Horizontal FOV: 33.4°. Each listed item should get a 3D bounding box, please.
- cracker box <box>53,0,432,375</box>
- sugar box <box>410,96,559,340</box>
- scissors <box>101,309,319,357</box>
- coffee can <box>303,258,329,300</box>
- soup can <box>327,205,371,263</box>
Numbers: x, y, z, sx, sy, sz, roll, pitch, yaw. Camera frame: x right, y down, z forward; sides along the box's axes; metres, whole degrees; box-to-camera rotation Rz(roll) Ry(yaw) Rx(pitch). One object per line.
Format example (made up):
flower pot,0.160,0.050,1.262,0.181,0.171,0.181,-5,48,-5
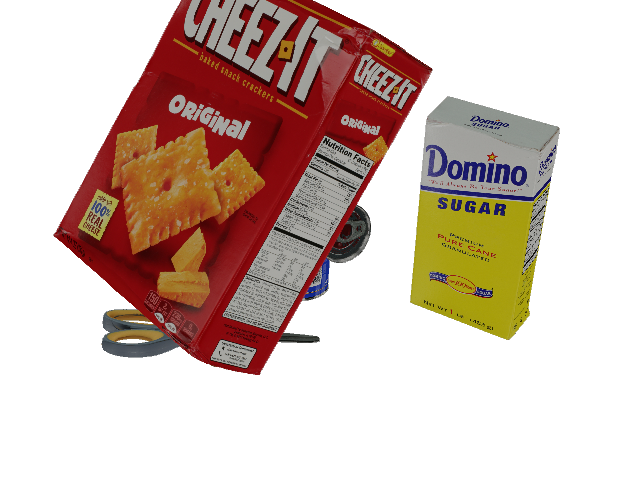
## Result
cracker box,-0.056,-0.051,0.659,0.164,0.214,0.072,35,9,39
sugar box,0.122,-0.015,0.822,0.093,0.176,0.048,19,41,25
scissors,-0.109,0.091,0.968,0.202,0.016,0.096,8,18,12
coffee can,-0.035,0.000,1.495,0.103,0.140,0.103,3,25,-2
soup can,0.001,-0.023,1.198,0.068,0.068,0.102,0,18,-33
